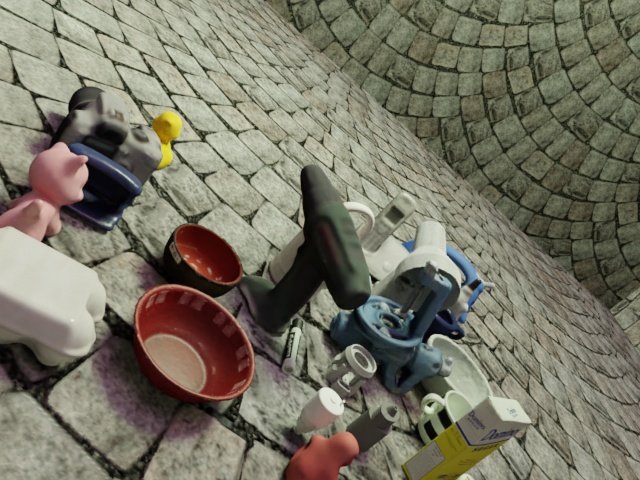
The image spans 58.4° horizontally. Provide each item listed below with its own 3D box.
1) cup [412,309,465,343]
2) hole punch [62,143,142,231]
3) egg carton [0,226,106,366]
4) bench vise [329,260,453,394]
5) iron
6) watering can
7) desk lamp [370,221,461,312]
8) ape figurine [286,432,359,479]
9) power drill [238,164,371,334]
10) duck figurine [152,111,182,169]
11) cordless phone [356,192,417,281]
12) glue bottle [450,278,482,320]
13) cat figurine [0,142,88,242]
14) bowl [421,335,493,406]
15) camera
[{"bbox_3d":[0.223,0.179,1.155,0.118,0.094,0.091,39,23,-11],"label":"cup"},{"bbox_3d":[-0.291,-0.086,0.758,0.109,0.091,0.101,34,25,-23],"label":"hole punch"},{"bbox_3d":[-0.286,0.054,0.559,0.151,0.069,0.107,33,25,-24],"label":"egg carton"},{"bbox_3d":[0.153,0.137,0.950,0.208,0.219,0.121,30,27,-29],"label":"bench vise"},{"bbox_3d":[0.292,0.071,1.390,0.258,0.141,0.119,47,23,5],"label":"iron"},{"bbox_3d":[0.007,0.003,0.969,0.101,0.193,0.172,11,39,-52],"label":"watering can"},{"bbox_3d":[0.163,0.070,1.087,0.118,0.213,0.203,36,24,-19],"label":"desk lamp"},{"bbox_3d":[0.010,0.260,0.671,0.076,0.092,0.077,27,29,-36],"label":"ape figurine"},{"bbox_3d":[-0.026,0.029,0.853,0.076,0.208,0.229,13,38,-51],"label":"power drill"},{"bbox_3d":[-0.266,-0.174,0.954,0.078,0.086,0.104,36,24,-18],"label":"duck figurine"},{"bbox_3d":[0.159,-0.001,1.237,0.148,0.184,0.094,40,23,-11],"label":"cordless phone"},{"bbox_3d":[0.274,0.140,1.204,0.078,0.173,0.037,44,23,0],"label":"glue bottle"},{"bbox_3d":[-0.306,-0.053,0.645,0.067,0.117,0.127,35,25,-21],"label":"cat figurine"},{"bbox_3d":[0.238,0.263,1.064,0.168,0.074,0.167,36,24,-19],"label":"bowl"},{"bbox_3d":[-0.312,-0.168,0.849,0.144,0.100,0.136,21,32,-43],"label":"camera"}]
